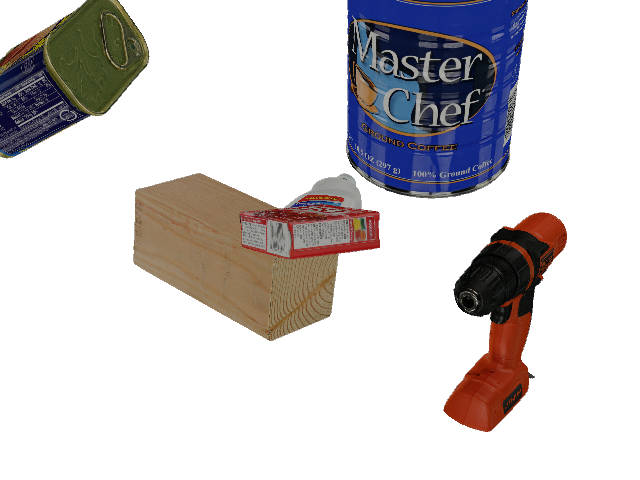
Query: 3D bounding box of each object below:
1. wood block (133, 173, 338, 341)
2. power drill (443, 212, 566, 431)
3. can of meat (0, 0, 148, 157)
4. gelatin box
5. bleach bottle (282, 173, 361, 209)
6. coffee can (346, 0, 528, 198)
[{"bbox_3d":[-0.089,0.011,1.074,0.206,0.090,0.090,25,30,37],"label":"wood block"},{"bbox_3d":[0.164,0.080,0.985,0.057,0.188,0.184,24,32,27],"label":"power drill"},{"bbox_3d":[-0.172,-0.106,0.691,0.084,0.057,0.102,-22,26,29],"label":"can of meat"},{"bbox_3d":[-0.009,-0.008,0.778,0.073,0.030,0.089,-6,8,-26],"label":"gelatin box"},{"bbox_3d":[-0.018,-0.015,1.340,0.103,0.068,0.250,9,34,20],"label":"bleach bottle"},{"bbox_3d":[0.066,-0.110,0.618,0.103,0.140,0.103,-1,41,1],"label":"coffee can"}]
